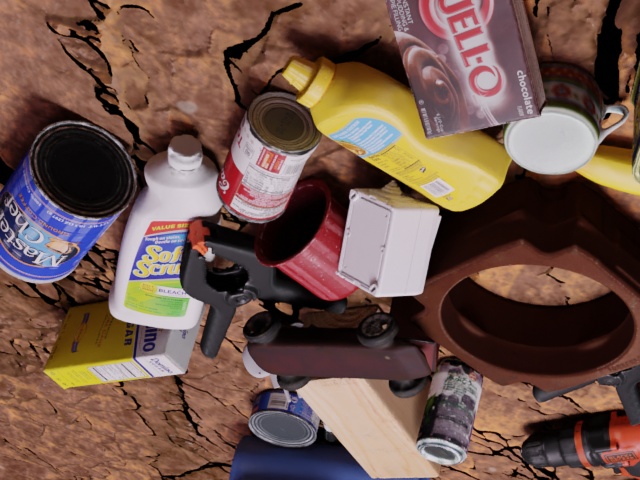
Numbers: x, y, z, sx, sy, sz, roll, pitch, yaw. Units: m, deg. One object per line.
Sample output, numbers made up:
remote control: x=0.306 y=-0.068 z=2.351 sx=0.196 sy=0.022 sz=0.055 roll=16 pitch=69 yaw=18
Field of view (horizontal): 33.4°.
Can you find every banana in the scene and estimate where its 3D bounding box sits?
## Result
banana: x=0.297 y=-0.061 z=0.841 sx=0.198 sy=0.037 sz=0.069 roll=-7 pitch=130 yaw=26

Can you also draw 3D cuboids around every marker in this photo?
marker: x=0.012 y=0.211 z=1.295 sx=0.020 sy=0.020 sz=0.121 roll=7 pitch=142 yaw=10

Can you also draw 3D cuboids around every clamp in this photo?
clamp: x=-0.085 y=0.050 z=1.050 sx=0.165 sy=0.036 sz=0.209 roll=-26 pitch=143 yaw=15
clamp: x=0.284 y=0.131 z=1.087 sx=0.120 sy=0.039 sz=0.171 roll=4 pitch=138 yaw=5

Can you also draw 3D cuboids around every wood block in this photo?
wood block: x=0.059 y=0.171 z=1.171 sx=0.090 sy=0.090 sz=0.206 roll=-8 pitch=137 yaw=29

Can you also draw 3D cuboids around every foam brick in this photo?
foam brick: x=0.095 y=0.083 z=1.058 sx=0.051 sy=0.078 sz=0.053 roll=6 pitch=140 yaw=11

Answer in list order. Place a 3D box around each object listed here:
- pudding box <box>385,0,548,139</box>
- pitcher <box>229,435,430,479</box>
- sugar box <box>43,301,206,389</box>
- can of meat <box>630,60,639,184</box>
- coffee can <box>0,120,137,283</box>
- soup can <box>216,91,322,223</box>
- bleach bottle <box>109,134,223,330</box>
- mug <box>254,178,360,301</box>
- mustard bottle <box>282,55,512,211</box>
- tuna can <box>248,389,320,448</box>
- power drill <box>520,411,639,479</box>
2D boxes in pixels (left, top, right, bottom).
pudding box: x=0.107 y=-0.137 z=0.774 sx=0.090 sy=0.039 sz=0.113 roll=-9 pitch=112 yaw=29
pitcher: x=0.010 y=0.321 z=1.339 sx=0.243 sy=0.149 sz=0.145 roll=0 pitch=139 yaw=14
sugar box: x=-0.217 y=0.109 z=1.185 sx=0.176 sy=0.093 sz=0.048 roll=-14 pitch=135 yaw=31
can of meat: x=0.257 y=-0.098 z=0.767 sx=0.057 sy=0.084 sz=0.102 roll=8 pitch=142 yaw=9
coffee can: x=-0.247 y=-0.034 z=1.006 sx=0.102 sy=0.102 sz=0.141 roll=30 pitch=140 yaw=-18
soup can: x=-0.044 y=-0.070 z=0.919 sx=0.068 sy=0.068 sz=0.102 roll=21 pitch=142 yaw=-8
bleach bottle: x=-0.149 y=-0.009 z=1.037 sx=0.102 sy=0.068 sz=0.251 roll=11 pitch=141 yaw=-5
mug: x=-0.007 y=0.001 z=0.991 sx=0.081 sy=0.093 sz=0.117 roll=38 pitch=168 yaw=-34
mustard bottle: x=0.054 y=-0.093 z=0.861 sx=0.191 sy=0.058 sz=0.096 roll=29 pitch=163 yaw=-16
tuna can: x=-0.043 y=0.220 z=1.313 sx=0.086 sy=0.033 sz=0.086 roll=9 pitch=142 yaw=7
power drill: x=0.345 y=0.266 z=1.220 sx=0.185 sy=0.057 sz=0.187 roll=-15 pitch=134 yaw=33
